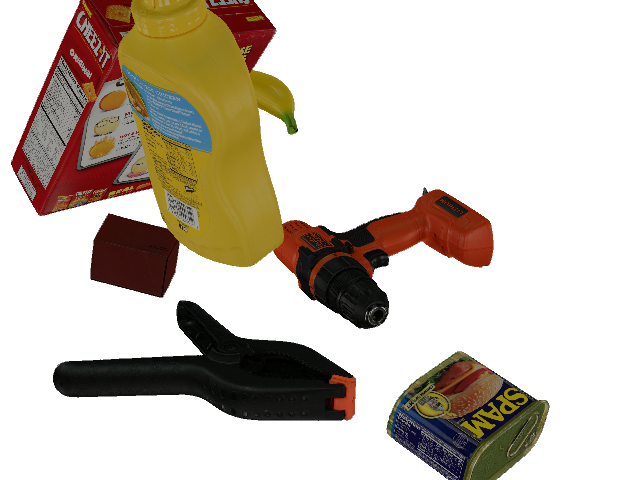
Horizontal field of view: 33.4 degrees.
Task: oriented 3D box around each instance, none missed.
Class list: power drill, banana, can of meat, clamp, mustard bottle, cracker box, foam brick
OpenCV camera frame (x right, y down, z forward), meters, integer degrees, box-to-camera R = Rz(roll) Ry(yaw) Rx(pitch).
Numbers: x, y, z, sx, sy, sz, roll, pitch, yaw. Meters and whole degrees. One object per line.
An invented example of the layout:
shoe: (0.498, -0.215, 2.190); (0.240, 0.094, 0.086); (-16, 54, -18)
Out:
power drill: (0.068, 0.013, 1.017); (0.187, 0.057, 0.185); (-14, 30, -23)
banana: (-0.108, -0.159, 1.154); (0.198, 0.037, 0.069); (9, 46, 18)
can of meat: (0.115, 0.141, 0.838); (0.084, 0.057, 0.101); (32, 42, 32)
clamp: (-0.066, 0.090, 0.791); (0.210, 0.036, 0.164); (7, 20, 20)
mustard bottle: (-0.076, -0.077, 0.633); (0.058, 0.191, 0.096); (-36, 49, -26)
cracker box: (-0.159, -0.124, 0.927); (0.163, 0.072, 0.214); (-18, -24, -42)
foam brick: (-0.186, 0.015, 1.074); (0.078, 0.051, 0.053); (15, 33, 2)
